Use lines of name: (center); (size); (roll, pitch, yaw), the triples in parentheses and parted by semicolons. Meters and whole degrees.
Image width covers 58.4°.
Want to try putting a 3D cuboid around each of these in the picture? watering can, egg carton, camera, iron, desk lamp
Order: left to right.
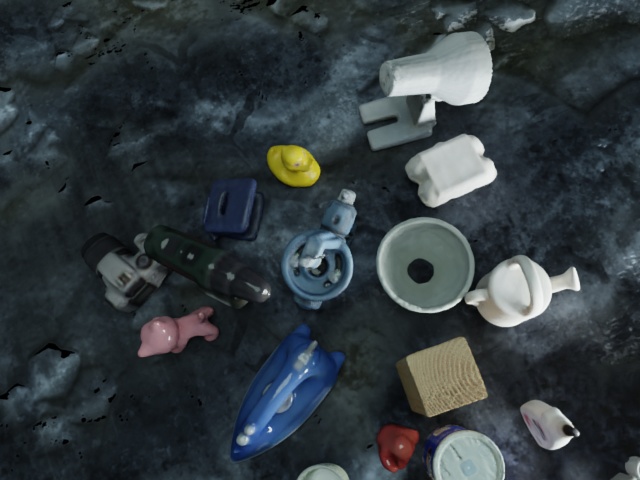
camera: (-0.348, 0.035, 1.016); (0.136, 0.101, 0.143); (39, 81, 11)
iron: (-0.072, 0.260, 0.924); (0.118, 0.141, 0.258); (36, 80, 11)
desk lamp: (0.178, -0.260, 1.006); (0.203, 0.213, 0.118); (-17, 75, -1)
egg carton: (0.237, -0.127, 1.044); (0.150, 0.069, 0.107); (-25, 76, -3)
watering can: (0.325, 0.076, 0.923); (0.173, 0.194, 0.101); (-31, 76, -5)

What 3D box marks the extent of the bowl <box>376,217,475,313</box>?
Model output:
bowl: (0.180, 0.049, 0.999); (0.167, 0.075, 0.167); (-1, 76, 3)

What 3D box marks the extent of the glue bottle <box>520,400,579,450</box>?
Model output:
glue bottle: (0.359, 0.287, 0.879); (0.037, 0.173, 0.078); (-29, 76, -4)

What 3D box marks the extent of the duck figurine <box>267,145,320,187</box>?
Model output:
duck figurine: (-0.052, -0.148, 1.055); (0.104, 0.086, 0.077); (27, 79, 9)

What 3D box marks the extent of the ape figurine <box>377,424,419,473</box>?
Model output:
ape figurine: (0.127, 0.333, 0.921); (0.078, 0.092, 0.076); (-31, 76, -5)

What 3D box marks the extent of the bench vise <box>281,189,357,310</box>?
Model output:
bench vise: (-0.003, 0.002, 0.945); (0.121, 0.220, 0.207); (4, 76, 4)

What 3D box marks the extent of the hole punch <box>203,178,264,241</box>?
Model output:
hole punch: (-0.160, -0.056, 1.035); (0.101, 0.091, 0.109); (7, 76, 5)

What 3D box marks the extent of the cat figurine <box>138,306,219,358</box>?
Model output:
cat figurine: (-0.246, 0.153, 0.972); (0.128, 0.118, 0.067); (-23, 76, -3)

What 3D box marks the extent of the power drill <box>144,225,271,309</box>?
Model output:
power drill: (-0.169, 0.054, 0.947); (0.229, 0.208, 0.076); (24, 78, 9)
